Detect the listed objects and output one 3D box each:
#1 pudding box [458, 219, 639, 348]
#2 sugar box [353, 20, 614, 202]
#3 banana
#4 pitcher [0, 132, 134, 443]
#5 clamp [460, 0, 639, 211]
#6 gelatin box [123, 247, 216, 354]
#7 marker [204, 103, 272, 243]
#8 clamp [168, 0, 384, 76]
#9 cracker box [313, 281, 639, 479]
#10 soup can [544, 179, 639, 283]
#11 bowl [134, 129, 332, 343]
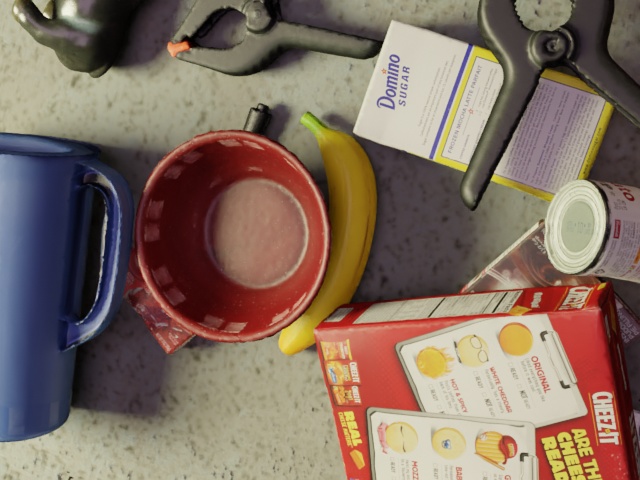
[{"bbox_3d":[0.174,0.054,0.810,0.090,0.039,0.113,-43,85,15],"label":"pudding box"},{"bbox_3d":[0.123,-0.094,0.803,0.176,0.048,0.093,21,96,13],"label":"sugar box"},{"bbox_3d":[0.010,0.000,0.848,0.070,0.037,0.198,11,97,35],"label":"banana"},{"bbox_3d":[-0.242,0.036,0.864,0.144,0.149,0.243,0,103,-26],"label":"pitcher"},{"bbox_3d":[0.156,-0.127,0.754,0.164,0.036,0.210,-18,87,9],"label":"clamp"},{"bbox_3d":[-0.122,0.037,0.884,0.073,0.030,0.089,-39,87,14],"label":"gelatin box"},{"bbox_3d":[-0.068,-0.054,0.867,0.020,0.020,0.121,24,101,10],"label":"marker"},{"bbox_3d":[-0.035,-0.169,0.836,0.172,0.039,0.120,-27,83,20],"label":"clamp"},{"bbox_3d":[0.117,0.123,0.787,0.214,0.072,0.164,-7,104,25],"label":"cracker box"},{"bbox_3d":[0.215,-0.003,0.739,0.102,0.069,0.068,7,100,-25],"label":"soup can"},{"bbox_3d":[-0.060,-0.004,0.826,0.162,0.055,0.162,1,94,19],"label":"bowl"}]
